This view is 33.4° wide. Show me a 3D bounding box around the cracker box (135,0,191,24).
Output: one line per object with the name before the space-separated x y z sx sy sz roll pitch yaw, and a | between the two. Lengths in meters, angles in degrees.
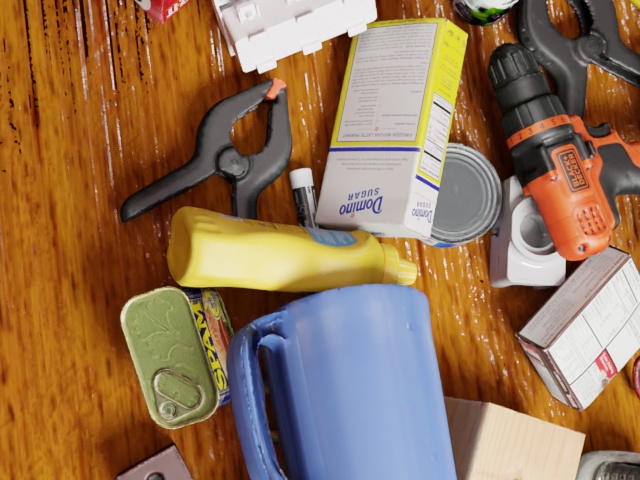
cracker box | -0.155 -0.267 0.796 0.072 0.214 0.164 -44 91 -10

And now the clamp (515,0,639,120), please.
clamp | 0.241 -0.164 0.935 0.164 0.036 0.210 -22 88 -15

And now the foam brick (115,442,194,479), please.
foam brick | -0.117 0.203 0.821 0.053 0.051 0.078 -29 88 -11

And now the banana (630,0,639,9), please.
banana | 0.310 -0.195 0.940 0.037 0.069 0.198 -42 83 31

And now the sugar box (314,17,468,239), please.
sugar box | 0.058 -0.091 0.869 0.048 0.094 0.176 19 79 -50

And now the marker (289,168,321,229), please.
marker | -0.006 0.001 0.883 0.020 0.020 0.121 -10 84 -10

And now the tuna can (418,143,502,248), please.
tuna can | 0.107 -0.037 0.898 0.086 0.034 0.086 1 82 -9

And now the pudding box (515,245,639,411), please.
pudding box | 0.223 0.072 0.879 0.113 0.039 0.090 -46 126 -14

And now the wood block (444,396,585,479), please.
wood block | 0.124 0.236 0.829 0.090 0.090 0.206 20 80 -15

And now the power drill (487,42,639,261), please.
power drill | 0.239 -0.091 0.872 0.187 0.057 0.184 -17 83 -18

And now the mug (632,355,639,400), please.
mug | 0.321 0.113 0.888 0.117 0.093 0.081 -11 89 10

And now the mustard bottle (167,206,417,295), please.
mustard bottle | -0.016 0.015 0.817 0.191 0.096 0.058 7 94 -19

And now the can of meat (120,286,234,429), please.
can of meat | -0.101 0.085 0.817 0.057 0.084 0.102 -20 86 13

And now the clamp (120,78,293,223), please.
clamp | -0.084 -0.059 0.868 0.120 0.039 0.171 22 80 -16

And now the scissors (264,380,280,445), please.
scissors | 0.003 0.180 0.860 0.096 0.016 0.202 -19 85 -14

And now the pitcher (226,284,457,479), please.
pitcher | 0.027 0.161 0.757 0.149 0.145 0.243 -12 66 3
